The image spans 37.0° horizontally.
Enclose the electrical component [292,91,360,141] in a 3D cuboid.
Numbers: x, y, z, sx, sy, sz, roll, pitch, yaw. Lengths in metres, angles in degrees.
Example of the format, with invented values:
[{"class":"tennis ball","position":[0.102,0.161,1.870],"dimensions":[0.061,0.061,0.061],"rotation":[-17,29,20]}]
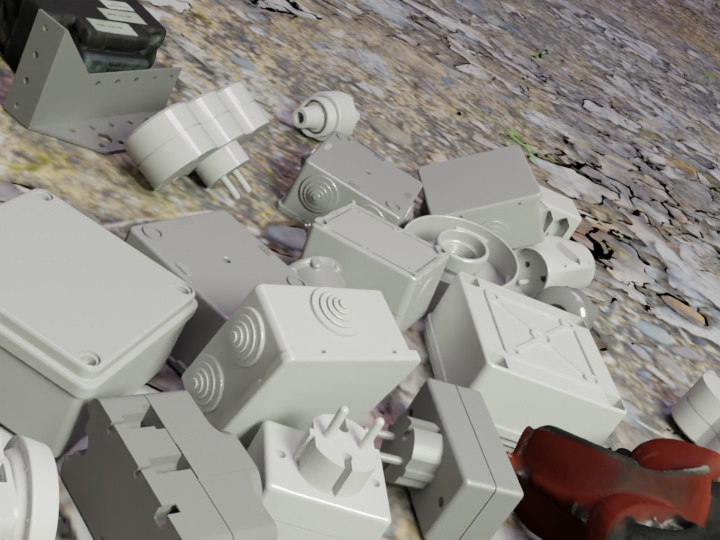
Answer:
[{"class":"electrical component","position":[-0.033,-0.132,0.929],"dimensions":[0.043,0.043,0.062],"rotation":[42,30,22]}]

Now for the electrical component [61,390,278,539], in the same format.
[{"class":"electrical component","position":[-0.081,0.100,0.471],"dimensions":[0.056,0.050,0.089],"rotation":[0,39,-45]}]

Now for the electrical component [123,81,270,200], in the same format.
[{"class":"electrical component","position":[-0.104,-0.083,0.766],"dimensions":[0.073,0.052,0.138],"rotation":[55,27,-4]}]

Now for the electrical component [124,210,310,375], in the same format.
[{"class":"electrical component","position":[-0.086,0.012,0.620],"dimensions":[0.100,0.048,0.100],"rotation":[41,28,20]}]

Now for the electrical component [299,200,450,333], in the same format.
[{"class":"electrical component","position":[0.000,0.000,0.722],"dimensions":[0.096,0.061,0.062],"rotation":[29,27,16]}]

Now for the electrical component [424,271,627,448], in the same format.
[{"class":"electrical component","position":[0.106,0.065,0.714],"dimensions":[0.109,0.056,0.108],"rotation":[21,28,-19]}]

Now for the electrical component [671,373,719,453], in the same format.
[{"class":"electrical component","position":[0.291,0.123,0.775],"dimensions":[0.052,0.073,0.138],"rotation":[20,28,-35]}]

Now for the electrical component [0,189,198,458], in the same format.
[{"class":"electrical component","position":[-0.154,0.021,0.527],"dimensions":[0.109,0.056,0.108],"rotation":[33,27,6]}]

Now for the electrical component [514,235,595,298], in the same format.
[{"class":"electrical component","position":[0.147,-0.012,0.901],"dimensions":[0.077,0.043,0.079],"rotation":[-6,44,-50]}]

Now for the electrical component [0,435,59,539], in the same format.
[{"class":"electrical component","position":[-0.151,0.091,0.410],"dimensions":[0.057,0.058,0.078],"rotation":[8,34,-32]}]

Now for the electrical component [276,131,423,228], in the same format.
[{"class":"electrical component","position":[-0.005,-0.057,0.825],"dimensions":[0.100,0.048,0.099],"rotation":[32,28,1]}]

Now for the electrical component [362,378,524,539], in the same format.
[{"class":"electrical component","position":[0.036,0.102,0.590],"dimensions":[0.076,0.047,0.083],"rotation":[17,29,-24]}]

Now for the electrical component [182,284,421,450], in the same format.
[{"class":"electrical component","position":[-0.033,0.051,0.553],"dimensions":[0.100,0.099,0.048],"rotation":[4,49,-42]}]

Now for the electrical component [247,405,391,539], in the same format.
[{"class":"electrical component","position":[-0.016,0.096,0.516],"dimensions":[0.066,0.076,0.047],"rotation":[21,28,-19]}]

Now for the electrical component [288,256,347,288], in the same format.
[{"class":"electrical component","position":[-0.025,0.025,0.666],"dimensions":[0.048,0.048,0.062],"rotation":[8,42,-37]}]

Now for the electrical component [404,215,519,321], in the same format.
[{"class":"electrical component","position":[0.068,0.006,0.796],"dimensions":[0.099,0.064,0.099],"rotation":[12,36,-9]}]

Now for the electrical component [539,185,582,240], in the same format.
[{"class":"electrical component","position":[0.148,-0.061,0.984],"dimensions":[0.083,0.047,0.075],"rotation":[21,28,-17]}]

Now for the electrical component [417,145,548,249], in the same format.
[{"class":"electrical component","position":[0.099,-0.053,0.877],"dimensions":[0.100,0.048,0.099],"rotation":[-13,33,2]}]

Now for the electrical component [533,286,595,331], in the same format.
[{"class":"electrical component","position":[0.163,0.034,0.840],"dimensions":[0.048,0.048,0.062],"rotation":[42,23,21]}]
